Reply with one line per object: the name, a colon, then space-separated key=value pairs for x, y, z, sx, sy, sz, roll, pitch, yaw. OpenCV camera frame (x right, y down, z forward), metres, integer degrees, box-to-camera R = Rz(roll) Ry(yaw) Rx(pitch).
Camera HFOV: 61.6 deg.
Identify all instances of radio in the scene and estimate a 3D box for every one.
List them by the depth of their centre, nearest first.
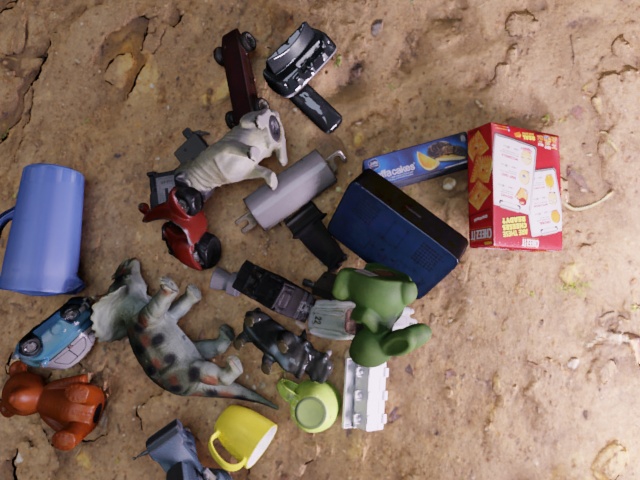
radio: x=0.133 y=-0.008 z=0.964 sx=0.230 sy=0.073 sz=0.131 roll=38 pitch=129 yaw=8

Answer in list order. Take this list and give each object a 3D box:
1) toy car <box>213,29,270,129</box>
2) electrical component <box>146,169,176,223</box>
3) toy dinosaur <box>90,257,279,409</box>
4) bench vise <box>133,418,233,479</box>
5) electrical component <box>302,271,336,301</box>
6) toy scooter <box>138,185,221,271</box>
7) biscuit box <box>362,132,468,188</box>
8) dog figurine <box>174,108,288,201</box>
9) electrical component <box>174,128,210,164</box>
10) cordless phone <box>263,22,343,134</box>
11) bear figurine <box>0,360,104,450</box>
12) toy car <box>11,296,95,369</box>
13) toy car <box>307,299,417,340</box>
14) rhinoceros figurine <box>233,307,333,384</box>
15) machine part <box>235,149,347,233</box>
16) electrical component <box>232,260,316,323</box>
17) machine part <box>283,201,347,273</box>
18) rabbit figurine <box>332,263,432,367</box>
toy car: x=-0.152 y=-0.310 z=1.050 sx=0.089 sy=0.053 sz=0.202 roll=-17 pitch=80 yaw=34
electrical component: x=-0.290 y=-0.076 z=1.044 sx=0.075 sy=0.047 sz=0.119 roll=-6 pitch=82 yaw=4
toy dinosaur: x=-0.268 y=0.200 z=0.984 sx=0.192 sy=0.131 sz=0.405 roll=-37 pitch=87 yaw=12
bench vise: x=-0.209 y=0.436 z=0.938 sx=0.129 sy=0.224 sz=0.240 roll=-39 pitch=116 yaw=-17
electrical component: x=0.017 y=0.083 z=0.999 sx=0.094 sy=0.063 sz=0.021 roll=16 pitch=122 yaw=16
toy scooter: x=-0.265 y=-0.022 z=0.997 sx=0.135 sy=0.075 sz=0.183 roll=4 pitch=128 yaw=19
biscuit box: x=0.182 y=-0.142 z=1.010 sx=0.203 sy=0.063 sz=0.059 roll=-16 pitch=82 yaw=2
dog figurine: x=-0.170 y=-0.162 z=0.990 sx=0.191 sy=0.121 sz=0.172 roll=-4 pitch=42 yaw=24
electrical component: x=-0.236 y=-0.170 z=1.053 sx=0.102 sy=0.045 sz=0.078 roll=45 pitch=102 yaw=8
cordless phone: x=-0.005 y=-0.311 z=1.044 sx=0.184 sy=0.089 sz=0.146 roll=44 pitch=87 yaw=-4
bear figurine: x=-0.505 y=0.293 z=0.982 sx=0.196 sy=0.132 sz=0.120 roll=15 pitch=81 yaw=0
toy car: x=-0.482 y=0.185 z=1.011 sx=0.162 sy=0.109 sz=0.102 roll=-39 pitch=106 yaw=-12
toy car: x=0.077 y=0.150 z=0.989 sx=0.202 sy=0.056 sz=0.073 roll=5 pitch=84 yaw=5
rhinoceros figurine: x=-0.065 y=0.196 z=0.974 sx=0.190 sy=0.112 sz=0.073 roll=30 pitch=103 yaw=18
machine part: x=-0.056 y=-0.094 z=1.014 sx=0.243 sy=0.079 sz=0.079 roll=-35 pitch=83 yaw=1
electrical component: x=-0.089 y=0.088 z=0.968 sx=0.134 sy=0.114 sz=0.058 roll=26 pitch=84 yaw=35
machine part: x=-0.002 y=-0.003 z=1.021 sx=0.084 sy=0.039 sz=0.139 roll=-35 pitch=81 yaw=-6
rabbit figurine: x=0.107 y=0.137 z=0.906 sx=0.159 sy=0.121 sz=0.170 roll=15 pitch=105 yaw=33
